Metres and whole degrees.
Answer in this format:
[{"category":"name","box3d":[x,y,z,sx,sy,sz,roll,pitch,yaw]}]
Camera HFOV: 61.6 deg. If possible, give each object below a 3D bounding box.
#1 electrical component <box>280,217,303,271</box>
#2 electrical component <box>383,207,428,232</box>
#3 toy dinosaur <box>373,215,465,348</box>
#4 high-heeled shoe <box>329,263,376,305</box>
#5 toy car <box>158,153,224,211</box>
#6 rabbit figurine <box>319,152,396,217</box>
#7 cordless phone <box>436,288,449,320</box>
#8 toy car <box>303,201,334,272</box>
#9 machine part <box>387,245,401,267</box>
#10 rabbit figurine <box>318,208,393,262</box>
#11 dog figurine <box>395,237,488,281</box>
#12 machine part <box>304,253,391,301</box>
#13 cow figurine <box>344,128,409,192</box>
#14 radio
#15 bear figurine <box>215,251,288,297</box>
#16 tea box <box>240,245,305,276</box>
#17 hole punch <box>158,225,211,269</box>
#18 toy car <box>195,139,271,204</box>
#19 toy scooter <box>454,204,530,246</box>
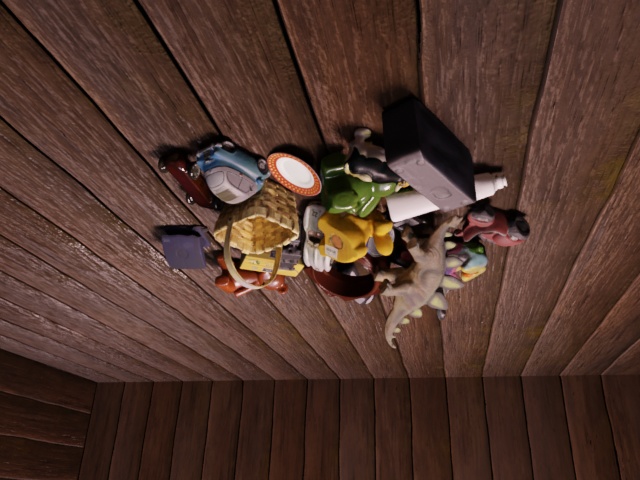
[{"category":"electrical component","box3d":[-0.078,0.004,1.371,0.058,0.115,0.134,5,156,-11]},{"category":"electrical component","box3d":[0.193,-0.054,1.309,0.119,0.048,0.074,-20,146,35]},{"category":"toy dinosaur","box3d":[0.241,0.114,1.355,0.198,0.105,0.471,18,129,-15]},{"category":"high-heeled shoe","box3d":[0.127,0.129,1.700,0.248,0.086,0.145,4,128,-47]},{"category":"toy car","box3d":[-0.278,-0.126,1.188,0.089,0.053,0.202,9,158,19]},{"category":"rabbit figurine","box3d":[0.091,-0.107,1.139,0.170,0.121,0.159,-12,158,-7]},{"category":"cordless phone","box3d":[0.346,0.156,1.575,0.089,0.184,0.146,-5,153,3]},{"category":"toy car","box3d":[-0.003,-0.004,1.335,0.074,0.056,0.201,15,126,18]},{"category":"machine part","box3d":[0.211,0.046,1.496,0.139,0.084,0.039,24,175,-15]},{"category":"rabbit figurine","box3d":[0.097,-0.028,1.253,0.163,0.173,0.121,13,122,35]},{"category":"dog figurine","box3d":[0.308,0.036,1.424,0.219,0.108,0.191,22,148,-30]},{"category":"machine part","box3d":[0.074,0.073,1.467,0.201,0.087,0.201,-17,126,35]},{"category":"cow figurine","box3d":[0.130,-0.142,1.053,0.167,0.098,0.068,21,149,-11]},{"category":"radio","box3d":[0.210,-0.152,1.011,0.073,0.131,0.229,-21,146,37]},{"category":"bear figurine","box3d":[-0.197,0.103,1.581,0.196,0.120,0.131,-4,150,8]},{"category":"tea box","box3d":[-0.134,0.047,1.517,0.170,0.068,0.098,8,153,-15]},{"category":"hole punch","box3d":[-0.365,0.020,1.459,0.142,0.092,0.115,2,151,8]},{"category":"toy car","box3d":[-0.182,-0.131,1.117,0.109,0.103,0.161,-17,150,32]},{"category":"toy scooter","box3d":[0.412,-0.027,1.320,0.184,0.075,0.135,20,149,-25]}]
